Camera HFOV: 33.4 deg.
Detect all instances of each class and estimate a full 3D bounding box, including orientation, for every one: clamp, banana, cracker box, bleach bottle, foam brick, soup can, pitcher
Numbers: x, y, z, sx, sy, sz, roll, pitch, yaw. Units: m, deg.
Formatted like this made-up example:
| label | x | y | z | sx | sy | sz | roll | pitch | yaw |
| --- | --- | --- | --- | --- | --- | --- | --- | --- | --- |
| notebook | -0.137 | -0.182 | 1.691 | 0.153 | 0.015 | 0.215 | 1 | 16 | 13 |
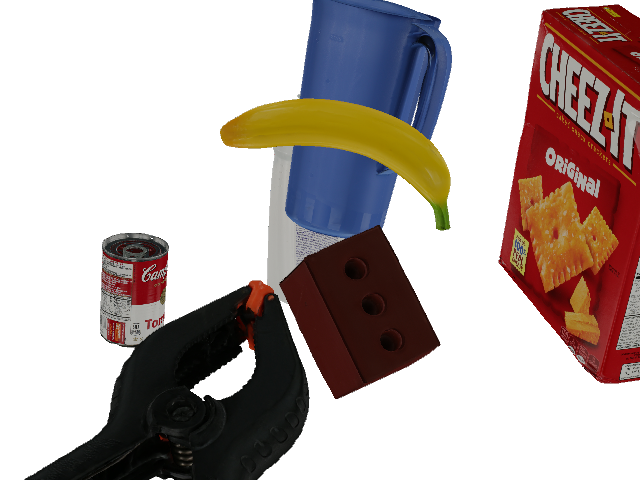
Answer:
| label | x | y | z | sx | sy | sz | roll | pitch | yaw |
| --- | --- | --- | --- | --- | --- | --- | --- | --- | --- |
| clamp | -0.045 | 0.084 | 0.408 | 0.120 | 0.039 | 0.171 | 24 | 49 | 17 |
| banana | 0.023 | -0.073 | 0.834 | 0.197 | 0.069 | 0.037 | 22 | -3 | -3 |
| cracker box | 0.198 | -0.034 | 0.741 | 0.072 | 0.214 | 0.164 | -7 | 33 | -16 |
| bleach bottle | -0.012 | -0.052 | 1.281 | 0.102 | 0.251 | 0.068 | -13 | 28 | -33 |
| foam brick | 0.021 | 0.042 | 0.602 | 0.052 | 0.078 | 0.051 | -23 | -9 | -25 |
| soup can | -0.194 | 0.052 | 1.107 | 0.068 | 0.102 | 0.068 | 6 | 21 | -2 |
| pitcher | 0.043 | -0.126 | 1.107 | 0.145 | 0.243 | 0.149 | 11 | 16 | -2 |
